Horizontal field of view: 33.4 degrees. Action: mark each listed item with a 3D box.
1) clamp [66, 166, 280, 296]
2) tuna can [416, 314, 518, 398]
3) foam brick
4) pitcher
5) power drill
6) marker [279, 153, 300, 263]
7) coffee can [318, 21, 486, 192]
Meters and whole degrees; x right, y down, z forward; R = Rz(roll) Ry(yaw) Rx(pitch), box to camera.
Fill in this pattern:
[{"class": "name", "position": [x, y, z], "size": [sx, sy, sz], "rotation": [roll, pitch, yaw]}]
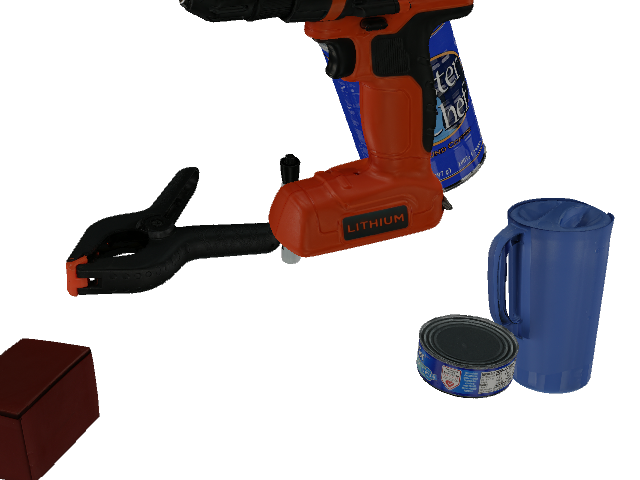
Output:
[{"class": "clamp", "position": [-0.129, -0.007, 0.841], "size": [0.171, 0.039, 0.120], "rotation": [-17, 37, -31]}, {"class": "tuna can", "position": [0.126, 0.100, 0.923], "size": [0.086, 0.034, 0.086], "rotation": [3, 26, -2]}, {"class": "foam brick", "position": [-0.180, 0.103, 0.657], "size": [0.053, 0.051, 0.078], "rotation": [7, 28, 21]}, {"class": "pitcher", "position": [0.298, 0.075, 1.395], "size": [0.149, 0.243, 0.144], "rotation": [5, 21, 14]}, {"class": "power drill", "position": [0.010, -0.085, 0.591], "size": [0.184, 0.188, 0.057], "rotation": [-11, 36, -21]}, {"class": "marker", "position": [-0.029, -0.030, 1.023], "size": [0.020, 0.121, 0.020], "rotation": [0, 37, -1]}, {"class": "coffee can", "position": [0.066, -0.118, 0.851], "size": [0.103, 0.140, 0.103], "rotation": [-15, 32, 10]}]
